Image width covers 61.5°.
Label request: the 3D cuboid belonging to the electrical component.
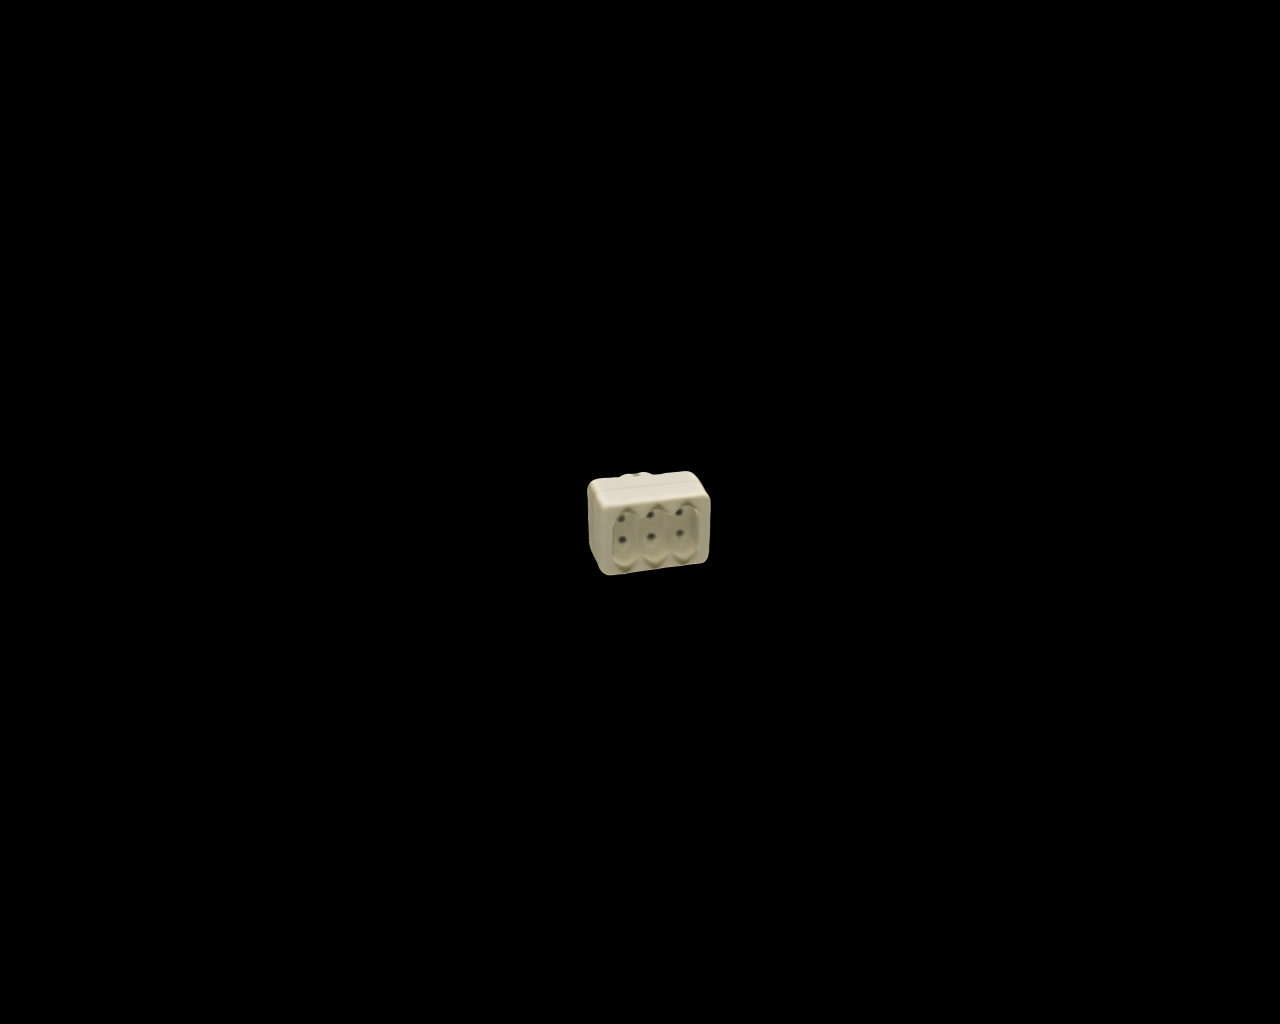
[{"bbox_3d":[0.001,-0.003,0.650,0.066,0.047,0.077,-6,28,-12],"label":"electrical component"}]
